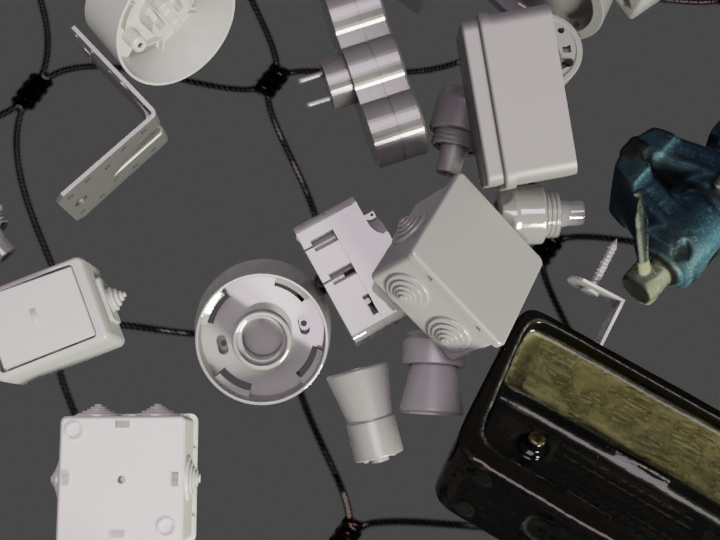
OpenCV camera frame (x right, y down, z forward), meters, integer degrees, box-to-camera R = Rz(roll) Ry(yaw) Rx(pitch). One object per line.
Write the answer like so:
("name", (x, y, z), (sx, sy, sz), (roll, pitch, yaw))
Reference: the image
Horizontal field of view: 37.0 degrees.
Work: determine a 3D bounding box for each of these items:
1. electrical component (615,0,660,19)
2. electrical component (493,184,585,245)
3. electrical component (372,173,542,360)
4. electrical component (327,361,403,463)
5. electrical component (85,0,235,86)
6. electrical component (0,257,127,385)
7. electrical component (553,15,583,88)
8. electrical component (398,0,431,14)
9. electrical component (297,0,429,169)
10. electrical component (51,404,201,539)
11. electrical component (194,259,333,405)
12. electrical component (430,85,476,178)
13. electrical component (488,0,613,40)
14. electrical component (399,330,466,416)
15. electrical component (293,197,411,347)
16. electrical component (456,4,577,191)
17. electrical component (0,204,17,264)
("electrical component", (0.221, -0.232, 0.781), (0.077, 0.065, 0.047), (-34, 83, -5))
("electrical component", (0.127, -0.039, 0.761), (0.062, 0.043, 0.043), (-2, 81, -2))
("electrical component", (0.064, 0.000, 0.716), (0.099, 0.048, 0.099), (46, 47, -14))
("electrical component", (0.006, 0.100, 0.740), (0.044, 0.044, 0.065), (-14, 86, -2))
("electrical component", (-0.142, -0.185, 0.759), (0.064, 0.099, 0.099), (43, 83, 13))
("electrical component", (-0.208, 0.033, 0.739), (0.096, 0.061, 0.061), (-22, 82, -4))
("electrical component", (0.129, -0.150, 0.777), (0.055, 0.047, 0.055), (0, 81, 0))
("electrical component", (0.049, -0.246, 0.785), (0.062, 0.061, 0.096), (39, 82, 6))
("electrical component", (-0.007, -0.137, 0.771), (0.074, 0.052, 0.138), (-18, 82, -3))
("electrical component", (-0.157, 0.141, 0.728), (0.100, 0.048, 0.099), (0, 80, -1))
("electrical component", (-0.068, 0.044, 0.749), (0.099, 0.064, 0.099), (0, 94, -3))
("electrical component", (0.070, -0.098, 0.770), (0.043, 0.043, 0.062), (15, 83, 2))
("electrical component", (0.137, -0.221, 0.761), (0.108, 0.108, 0.060), (32, 76, 5))
("electrical component", (0.050, 0.071, 0.742), (0.045, 0.045, 0.055), (3, 80, 0))
("electrical component", (0.000, 0.000, 0.750), (0.056, 0.050, 0.089), (-29, 82, -4))
("electrical component", (0.102, -0.111, 0.711), (0.057, 0.078, 0.113), (-10, 93, 3))
("electrical component", (-0.270, -0.032, 0.758), (0.048, 0.048, 0.062), (-42, 90, -6))
